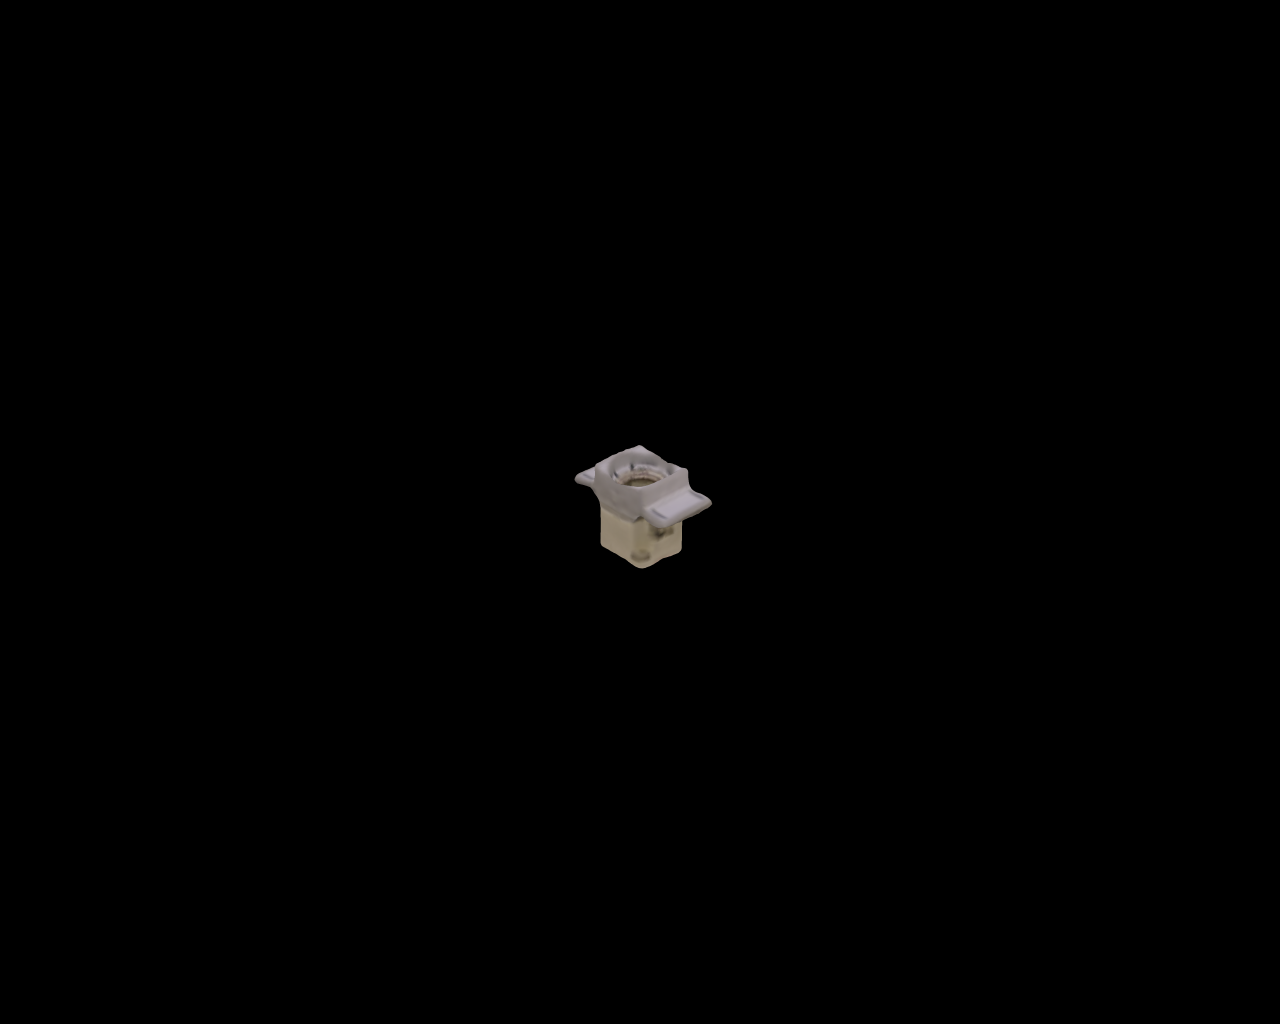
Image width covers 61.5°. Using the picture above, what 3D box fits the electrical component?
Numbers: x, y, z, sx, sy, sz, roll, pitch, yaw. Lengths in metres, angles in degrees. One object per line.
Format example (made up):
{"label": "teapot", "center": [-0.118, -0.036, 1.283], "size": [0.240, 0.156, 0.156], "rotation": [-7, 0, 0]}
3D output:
{"label": "electrical component", "center": [0.001, -0.003, 0.650], "size": [0.042, 0.063, 0.081], "rotation": [-24, 39, -34]}
